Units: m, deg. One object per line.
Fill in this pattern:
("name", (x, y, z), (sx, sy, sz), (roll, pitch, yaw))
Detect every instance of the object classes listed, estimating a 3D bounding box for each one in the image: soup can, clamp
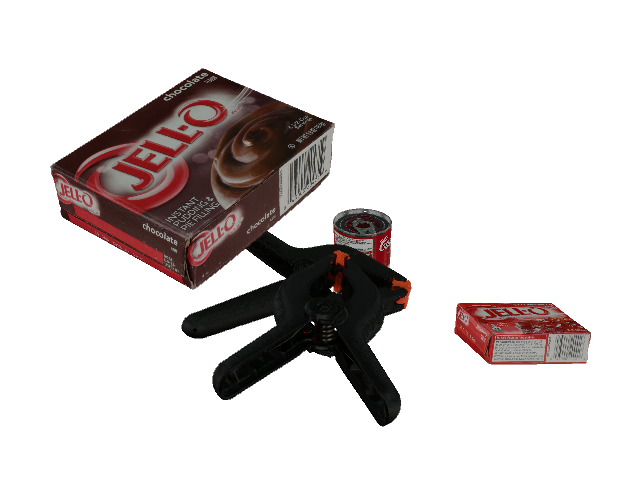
("soup can", (0.048, 0.023, 1.252), (0.068, 0.102, 0.068), (0, 27, 0))
("clamp", (-0.023, 0.044, 0.993), (0.210, 0.036, 0.164), (13, 45, 4))
("clamp", (0.011, 0.065, 0.732), (0.120, 0.039, 0.171), (18, 36, 10))

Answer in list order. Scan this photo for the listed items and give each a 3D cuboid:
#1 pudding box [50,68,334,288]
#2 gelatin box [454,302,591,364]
("pudding box", (-0.061, -0.035, 0.530), (0.090, 0.039, 0.113), (27, 46, 26))
("gelatin box", (0.163, 0.074, 0.870), (0.089, 0.030, 0.073), (1, 15, -14))
